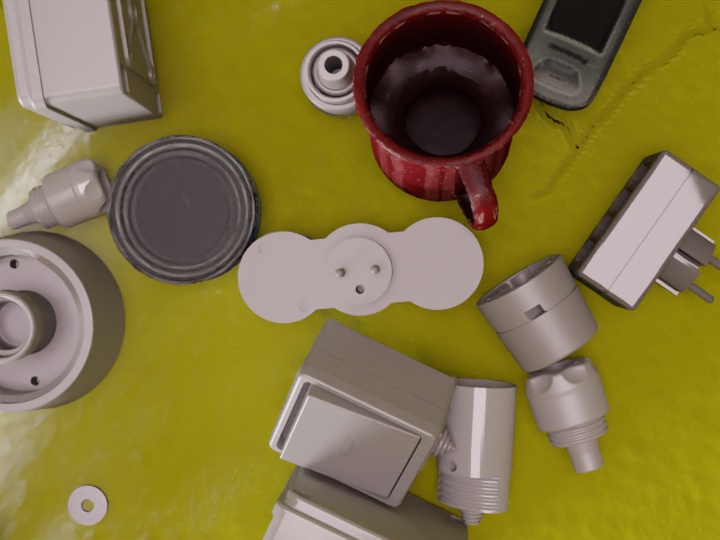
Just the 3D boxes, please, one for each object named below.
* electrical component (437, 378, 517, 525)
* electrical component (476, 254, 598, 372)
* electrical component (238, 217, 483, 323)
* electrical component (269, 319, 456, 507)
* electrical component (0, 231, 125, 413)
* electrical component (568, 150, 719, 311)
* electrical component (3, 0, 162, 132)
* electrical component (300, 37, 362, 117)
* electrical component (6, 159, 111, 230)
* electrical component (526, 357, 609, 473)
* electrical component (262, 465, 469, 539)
[{"bbox_3d":[0.066,0.105,0.617,0.043,0.043,0.081,3,91,3],"label":"electrical component"},{"bbox_3d":[0.102,0.025,0.609,0.055,0.055,0.047,-32,93,3],"label":"electrical component"},{"bbox_3d":[0.000,0.000,0.603,0.138,0.074,0.052,-5,91,3],"label":"electrical component"},{"bbox_3d":[0.006,0.083,0.587,0.096,0.061,0.061,25,125,2],"label":"electrical component"},{"bbox_3d":[-0.197,0.031,0.621,0.108,0.060,0.108,0,91,3],"label":"electrical component"},{"bbox_3d":[0.174,-0.011,0.607,0.076,0.047,0.083,35,93,1],"label":"electrical component"},{"bbox_3d":[-0.152,-0.138,0.592,0.056,0.109,0.108,-8,91,1],"label":"electrical component"},{"bbox_3d":[-0.013,-0.111,0.607,0.043,0.062,0.043,0,91,3],"label":"electrical component"},{"bbox_3d":[-0.178,-0.040,0.632,0.061,0.035,0.035,-22,90,5],"label":"electrical component"},{"bbox_3d":[0.122,0.084,0.614,0.043,0.043,0.062,-18,92,3],"label":"electrical component"},{"bbox_3d":[0.002,0.155,0.589,0.109,0.109,0.056,25,95,2],"label":"electrical component"}]
